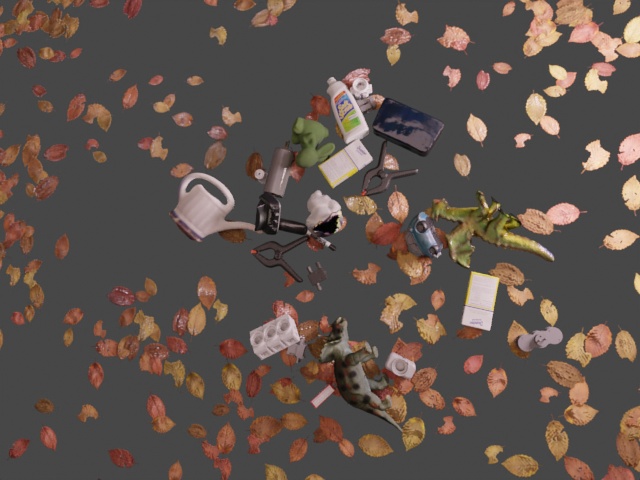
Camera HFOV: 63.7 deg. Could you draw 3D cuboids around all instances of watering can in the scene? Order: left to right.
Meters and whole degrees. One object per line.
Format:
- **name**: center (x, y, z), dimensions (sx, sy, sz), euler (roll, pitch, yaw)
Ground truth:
- **watering can**: center (-0.391, -0.083, 1.860), dimensions (0.348, 0.104, 0.224), euler (44, 90, 4)

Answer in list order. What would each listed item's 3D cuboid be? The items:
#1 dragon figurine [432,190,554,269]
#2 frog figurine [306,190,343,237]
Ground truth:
- **dragon figurine**: center (0.538, -0.008, 1.712), dimensions (0.414, 0.122, 0.240), euler (48, 108, 15)
- **frog figurine**: center (0.006, -0.091, 1.809), dimensions (0.136, 0.121, 0.162), euler (-45, 42, 9)
